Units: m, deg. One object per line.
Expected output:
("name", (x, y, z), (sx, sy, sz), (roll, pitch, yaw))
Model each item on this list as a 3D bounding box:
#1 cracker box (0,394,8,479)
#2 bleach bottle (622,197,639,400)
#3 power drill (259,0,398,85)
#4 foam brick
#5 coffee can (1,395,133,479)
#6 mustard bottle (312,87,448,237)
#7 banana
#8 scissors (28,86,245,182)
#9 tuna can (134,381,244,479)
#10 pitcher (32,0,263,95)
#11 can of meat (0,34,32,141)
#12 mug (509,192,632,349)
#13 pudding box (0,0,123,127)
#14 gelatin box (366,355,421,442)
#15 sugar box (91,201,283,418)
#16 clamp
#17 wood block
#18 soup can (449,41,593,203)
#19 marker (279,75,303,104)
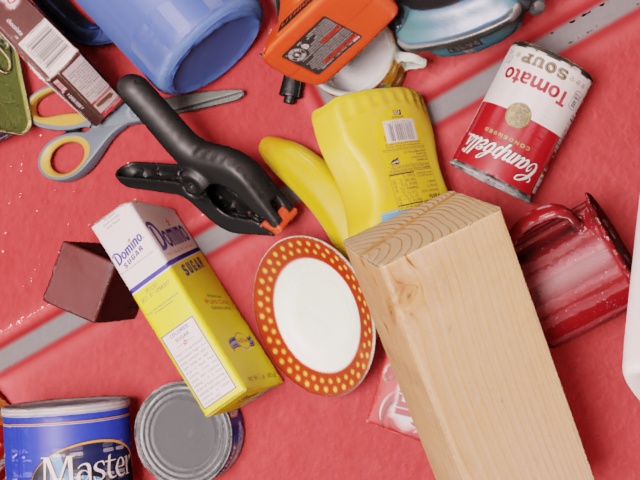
("cracker box", (-0.377, 0.159, 0.935), (0.214, 0.072, 0.164), (43, 98, 15))
("bleach bottle", (0.252, -0.007, 0.720), (0.068, 0.102, 0.250), (-11, 52, 35))
("power drill", (0.011, -0.222, 0.780), (0.185, 0.057, 0.187), (-40, 41, 41))
("foam brick", (-0.181, 0.034, 0.879), (0.051, 0.078, 0.053), (22, 93, 15))
("coffee can", (-0.202, 0.201, 0.862), (0.103, 0.102, 0.140), (-5, 86, 16))
("mustard bottle", (0.061, -0.017, 0.801), (0.058, 0.096, 0.191), (-25, 79, 47))
("banana", (0.012, -0.002, 0.843), (0.070, 0.037, 0.198), (-23, 81, 14))
("scissors", (-0.165, -0.090, 0.911), (0.202, 0.016, 0.096), (8, 88, 18))
("tuna can", (-0.106, 0.157, 0.872), (0.086, 0.033, 0.086), (-1, 87, 17))
("pitcher", (-0.164, -0.231, 0.870), (0.145, 0.149, 0.243), (-38, 80, -10))
("can of meat", (-0.307, -0.127, 0.929), (0.084, 0.057, 0.102), (-19, 79, 29))
("mug", (0.173, 0.019, 0.758), (0.082, 0.117, 0.093), (-31, 41, 18))
("pudding box", (-0.223, -0.156, 0.885), (0.039, 0.090, 0.114), (-43, 66, -2))
("gelatin box", (0.083, 0.110, 0.819), (0.073, 0.030, 0.089), (18, 92, 17))
("sugar box", (-0.103, 0.052, 0.846), (0.048, 0.093, 0.176), (-33, 79, 11))
("clamp", (-0.100, -0.049, 0.860), (0.171, 0.120, 0.039), (37, 60, 7))
("wood block", (0.101, 0.082, 0.735), (0.090, 0.090, 0.206), (-25, 106, -9))
("soup can", (0.149, -0.087, 0.791), (0.068, 0.068, 0.102), (28, 94, 16))
("marker", (-0.014, -0.170, 0.870), (0.020, 0.020, 0.121), (11, 90, 17))
